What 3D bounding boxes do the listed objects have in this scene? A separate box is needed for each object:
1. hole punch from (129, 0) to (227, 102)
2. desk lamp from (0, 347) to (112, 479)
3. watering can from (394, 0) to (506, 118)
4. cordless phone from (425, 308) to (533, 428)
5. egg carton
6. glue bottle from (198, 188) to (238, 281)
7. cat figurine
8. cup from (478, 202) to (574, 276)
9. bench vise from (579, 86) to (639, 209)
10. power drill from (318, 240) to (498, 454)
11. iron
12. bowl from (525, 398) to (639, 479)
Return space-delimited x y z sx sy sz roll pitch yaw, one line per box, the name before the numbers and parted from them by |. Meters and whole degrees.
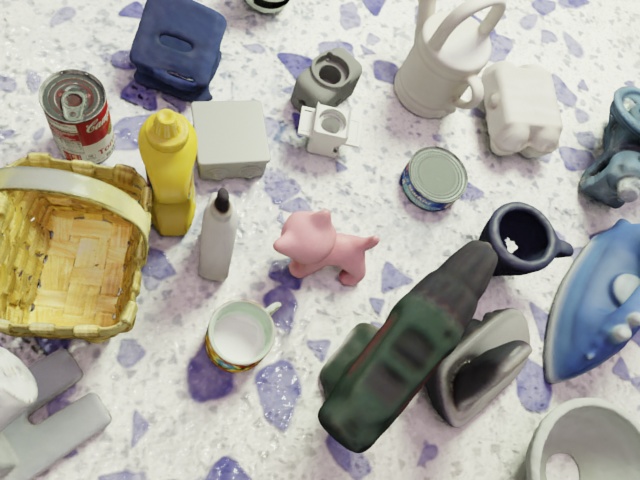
hole punch | -0.178 -0.244 0.730 0.109 0.091 0.101 17 66 -7
desk lamp | -0.301 0.164 0.475 0.203 0.213 0.118 -35 80 -23
watering can | 0.172 -0.263 0.767 0.173 0.194 0.101 45 66 6
cordless phone | 0.198 0.129 0.627 0.148 0.185 0.094 -36 81 -23
egg carton | 0.290 -0.192 0.837 0.107 0.069 0.150 1 69 -13
glue bottle | -0.108 -0.015 0.614 0.037 0.173 0.078 5 68 -11
cat figurine | 0.006 0.002 0.666 0.128 0.117 0.067 6 68 -11
cup | 0.251 0.012 0.735 0.118 0.095 0.092 13 67 -9
bench vise | 0.467 -0.147 0.781 0.121 0.219 0.207 12 67 -9
power drill | 0.074 0.112 0.590 0.075 0.208 0.230 39 66 3
iron | 0.386 0.073 0.719 0.118 0.141 0.259 41 66 4
bowl | 0.302 0.270 0.659 0.167 0.074 0.167 5 68 -12
